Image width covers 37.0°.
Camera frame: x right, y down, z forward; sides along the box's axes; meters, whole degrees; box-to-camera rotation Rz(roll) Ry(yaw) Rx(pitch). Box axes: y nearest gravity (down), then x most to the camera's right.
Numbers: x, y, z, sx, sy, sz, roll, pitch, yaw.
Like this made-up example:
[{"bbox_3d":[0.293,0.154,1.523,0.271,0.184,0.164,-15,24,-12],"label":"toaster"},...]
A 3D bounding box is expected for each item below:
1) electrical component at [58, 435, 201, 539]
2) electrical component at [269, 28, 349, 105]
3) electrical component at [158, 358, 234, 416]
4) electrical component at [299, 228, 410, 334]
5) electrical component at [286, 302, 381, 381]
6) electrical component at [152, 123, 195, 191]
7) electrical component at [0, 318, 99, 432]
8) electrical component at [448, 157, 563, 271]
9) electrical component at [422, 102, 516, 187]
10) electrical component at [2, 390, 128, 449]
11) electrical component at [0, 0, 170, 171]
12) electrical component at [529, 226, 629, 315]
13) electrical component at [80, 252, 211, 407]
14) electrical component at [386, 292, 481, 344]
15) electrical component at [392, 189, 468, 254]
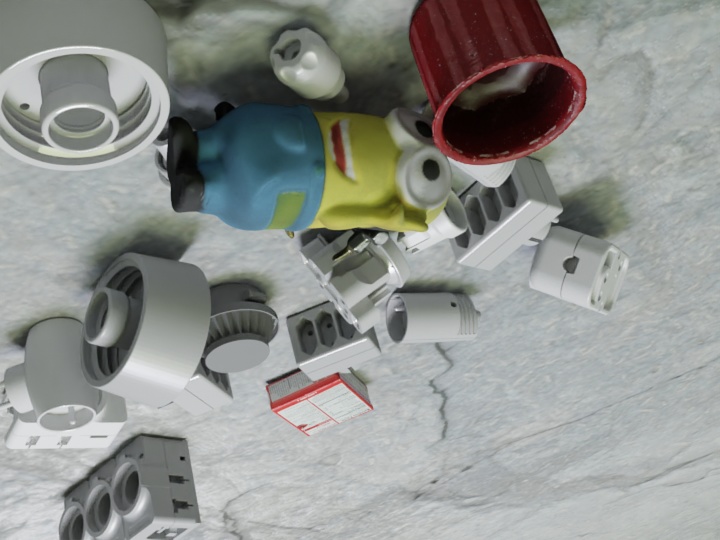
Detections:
[{"bbox_3d":[-0.231,0.237,1.059,0.062,0.089,0.150,16,136,-41],"label":"electrical component"},{"bbox_3d":[-0.026,-0.118,0.646,0.035,0.035,0.061,-28,150,18],"label":"electrical component"},{"bbox_3d":[-0.158,0.093,0.907,0.077,0.047,0.065,-23,149,10],"label":"electrical component"},{"bbox_3d":[0.000,0.000,0.811,0.057,0.078,0.058,-36,159,-11],"label":"electrical component"},{"bbox_3d":[-0.016,0.065,0.927,0.066,0.047,0.076,-22,149,9],"label":"electrical component"},{"bbox_3d":[-0.108,-0.068,0.678,0.043,0.043,0.062,-23,147,10],"label":"electrical component"},{"bbox_3d":[-0.246,0.086,0.826,0.079,0.077,0.043,-19,149,4],"label":"electrical component"},{"bbox_3d":[0.120,-0.040,0.825,0.076,0.047,0.083,12,139,-38],"label":"electrical component"},{"bbox_3d":[0.080,-0.087,0.735,0.043,0.043,0.081,-32,145,24],"label":"electrical component"},{"bbox_3d":[-0.245,0.114,0.895,0.089,0.050,0.055,5,144,-31],"label":"electrical component"},{"bbox_3d":[-0.156,-0.099,0.589,0.108,0.060,0.108,-12,148,-7],"label":"electrical component"},{"bbox_3d":[0.177,-0.001,0.881,0.095,0.059,0.053,17,93,-65],"label":"electrical component"},{"bbox_3d":[-0.161,0.039,0.767,0.060,0.108,0.108,19,135,-35],"label":"electrical component"},{"bbox_3d":[0.068,0.041,0.932,0.081,0.043,0.043,0,145,-24],"label":"electrical component"},{"bbox_3d":[0.051,-0.037,0.806,0.046,0.040,0.040,-29,147,28],"label":"electrical component"}]
